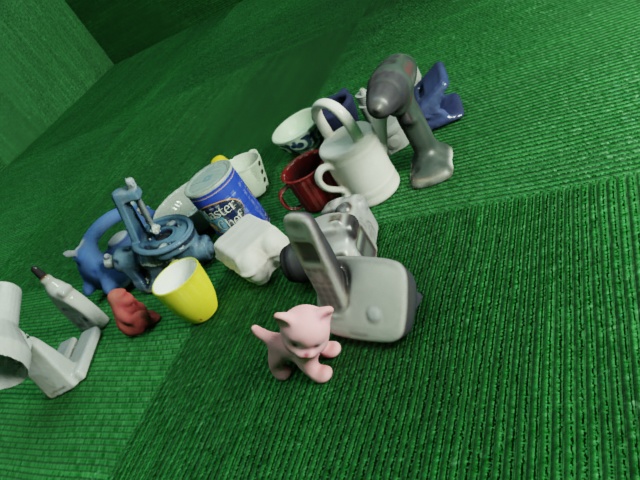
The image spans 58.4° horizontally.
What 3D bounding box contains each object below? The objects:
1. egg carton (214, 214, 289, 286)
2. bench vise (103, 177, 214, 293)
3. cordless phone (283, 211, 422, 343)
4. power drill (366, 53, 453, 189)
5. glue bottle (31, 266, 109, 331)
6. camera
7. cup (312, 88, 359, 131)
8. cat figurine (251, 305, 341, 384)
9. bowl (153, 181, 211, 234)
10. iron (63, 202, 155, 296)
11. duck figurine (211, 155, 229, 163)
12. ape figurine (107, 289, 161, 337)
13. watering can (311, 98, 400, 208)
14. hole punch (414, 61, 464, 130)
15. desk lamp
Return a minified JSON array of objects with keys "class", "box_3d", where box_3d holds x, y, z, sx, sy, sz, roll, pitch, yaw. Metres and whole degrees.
[{"class":"egg carton","box_3d":[-0.117,0.015,0.995,0.107,0.070,0.149,-45,34,-16]},{"class":"bench vise","box_3d":[-0.336,-0.003,1.072,0.207,0.220,0.121,-33,33,3]},{"class":"cordless phone","box_3d":[0.035,0.041,0.718,0.147,0.185,0.094,-1,45,41]},{"class":"power drill","box_3d":[0.139,-0.189,0.904,0.075,0.209,0.229,-18,36,24]},{"class":"glue bottle","box_3d":[-0.488,0.111,1.103,0.078,0.174,0.037,-8,41,35]},{"class":"camera","box_3d":[0.008,0.003,0.870,0.136,0.101,0.143,-17,36,26]},{"class":"cup","box_3d":[0.047,-0.245,1.164,0.091,0.095,0.118,-7,41,36]},{"class":"cat figurine","box_3d":[-0.031,0.123,0.732,0.127,0.118,0.067,-8,41,35]},{"class":"bowl","box_3d":[-0.267,-0.060,1.221,0.167,0.075,0.167,-23,34,17]},{"class":"iron","box_3d":[-0.428,-0.005,1.231,0.118,0.142,0.258,-6,42,37]},{"class":"duck figurine","box_3d":[-0.207,-0.147,1.270,0.077,0.086,0.104,-36,32,-3]},{"class":"ape figurine","box_3d":[-0.345,0.124,1.034,0.076,0.092,0.077,-32,33,4]},{"class":"watering can","box_3d":[0.053,-0.160,0.956,0.100,0.195,0.173,-2,44,40]},{"class":"hole punch","box_3d":[0.201,-0.260,1.051,0.101,0.091,0.108,-22,34,19]},{"class":"desk lamp","box_3d":[-0.512,0.184,0.990,0.117,0.214,0.203,-25,34,14]}]
